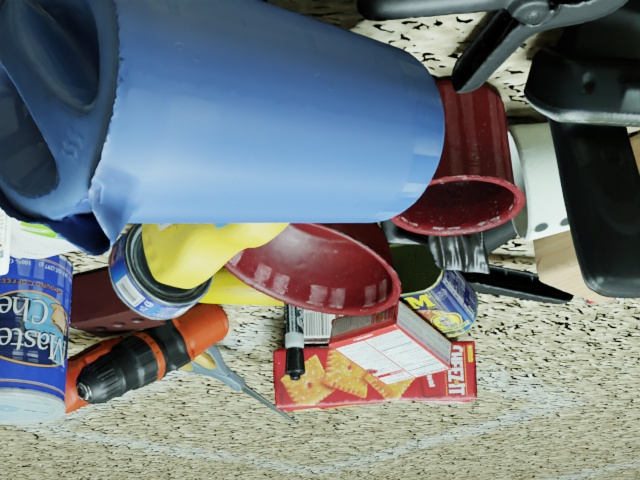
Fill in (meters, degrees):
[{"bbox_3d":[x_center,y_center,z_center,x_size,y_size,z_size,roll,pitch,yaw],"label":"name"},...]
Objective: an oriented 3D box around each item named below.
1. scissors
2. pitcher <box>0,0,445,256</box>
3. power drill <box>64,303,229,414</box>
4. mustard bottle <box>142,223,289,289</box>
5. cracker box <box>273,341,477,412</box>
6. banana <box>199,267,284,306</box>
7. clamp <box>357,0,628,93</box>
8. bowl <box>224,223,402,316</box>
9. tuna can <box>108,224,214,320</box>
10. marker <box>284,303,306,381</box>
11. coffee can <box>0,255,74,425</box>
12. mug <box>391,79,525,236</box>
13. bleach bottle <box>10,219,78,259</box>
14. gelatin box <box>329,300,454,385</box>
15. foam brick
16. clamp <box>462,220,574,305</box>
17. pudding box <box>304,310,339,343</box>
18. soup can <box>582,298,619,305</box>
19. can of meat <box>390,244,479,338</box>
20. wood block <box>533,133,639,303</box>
[{"bbox_3d":[-0.116,0.160,1.228,0.096,0.016,0.201,-7,137,39],"label":"scissors"},{"bbox_3d":[-0.049,-0.079,0.569,0.242,0.149,0.145,3,-159,-45],"label":"pitcher"},{"bbox_3d":[-0.205,0.130,1.094,0.184,0.057,0.188,-25,-178,-44],"label":"power drill"},{"bbox_3d":[-0.057,-0.038,0.758,0.058,0.096,0.192,18,149,-33],"label":"mustard bottle"},{"bbox_3d":[0.058,0.153,1.191,0.213,0.072,0.164,-2,172,0],"label":"cracker box"},{"bbox_3d":[-0.045,0.044,1.030,0.197,0.037,0.069,2,180,-3],"label":"banana"},{"bbox_3d":[0.109,-0.143,0.606,0.120,0.039,0.172,14,149,-43],"label":"clamp"},{"bbox_3d":[-0.006,0.001,0.872,0.162,0.055,0.162,15,154,7],"label":"bowl"},{"bbox_3d":[-0.133,0.022,0.903,0.086,0.086,0.034,13,150,-31],"label":"tuna can"},{"bbox_3d":[-0.024,0.069,0.975,0.020,0.121,0.020,-2,156,-1],"label":"marker"},{"bbox_3d":[-0.280,0.087,0.970,0.103,0.140,0.103,-2,156,-1],"label":"coffee can"},{"bbox_3d":[0.095,-0.054,0.754,0.093,0.081,0.117,-10,155,17],"label":"mug"},{"bbox_3d":[-0.196,-0.040,0.787,0.102,0.068,0.251,12,155,-28],"label":"bleach bottle"},{"bbox_3d":[0.063,0.091,0.937,0.073,0.030,0.089,-21,137,35],"label":"gelatin box"},{"bbox_3d":[-0.192,0.058,1.021,0.078,0.051,0.053,-14,154,24],"label":"foam brick"},{"bbox_3d":[0.121,0.020,0.978,0.210,0.036,0.164,-5,147,15],"label":"clamp"},{"bbox_3d":[0.021,0.087,1.100,0.113,0.039,0.090,1,171,-4],"label":"pudding box"},{"bbox_3d":[0.281,0.017,0.949,0.102,0.068,0.068,-12,154,23],"label":"soup can"},{"bbox_3d":[0.080,0.048,0.947,0.102,0.057,0.083,-12,140,29],"label":"can of meat"},{"bbox_3d":[0.270,-0.030,0.814,0.090,0.091,0.207,19,149,-39],"label":"wood block"}]
